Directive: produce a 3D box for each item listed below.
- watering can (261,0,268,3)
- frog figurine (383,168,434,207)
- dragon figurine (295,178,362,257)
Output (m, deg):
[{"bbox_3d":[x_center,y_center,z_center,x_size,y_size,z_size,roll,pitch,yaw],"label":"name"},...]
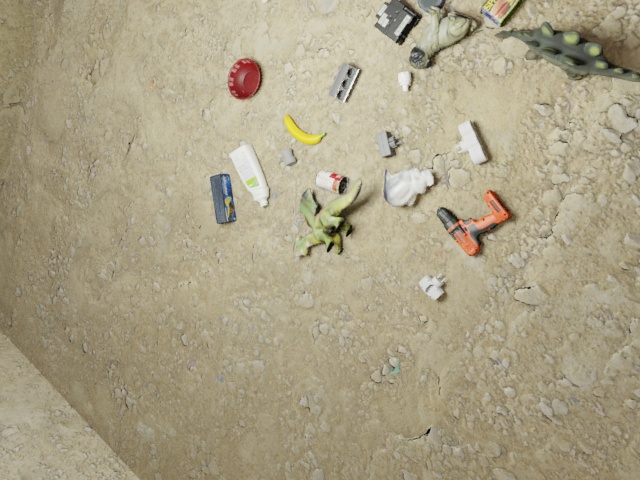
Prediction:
[{"bbox_3d":[-0.147,-1.074,1.910,0.343,0.104,0.227,-40,72,26],"label":"watering can"},{"bbox_3d":[0.289,-0.170,1.677,0.159,0.125,0.134,2,127,22],"label":"frog figurine"},{"bbox_3d":[0.006,-0.092,1.833,0.246,0.123,0.403,39,121,31],"label":"dragon figurine"}]
